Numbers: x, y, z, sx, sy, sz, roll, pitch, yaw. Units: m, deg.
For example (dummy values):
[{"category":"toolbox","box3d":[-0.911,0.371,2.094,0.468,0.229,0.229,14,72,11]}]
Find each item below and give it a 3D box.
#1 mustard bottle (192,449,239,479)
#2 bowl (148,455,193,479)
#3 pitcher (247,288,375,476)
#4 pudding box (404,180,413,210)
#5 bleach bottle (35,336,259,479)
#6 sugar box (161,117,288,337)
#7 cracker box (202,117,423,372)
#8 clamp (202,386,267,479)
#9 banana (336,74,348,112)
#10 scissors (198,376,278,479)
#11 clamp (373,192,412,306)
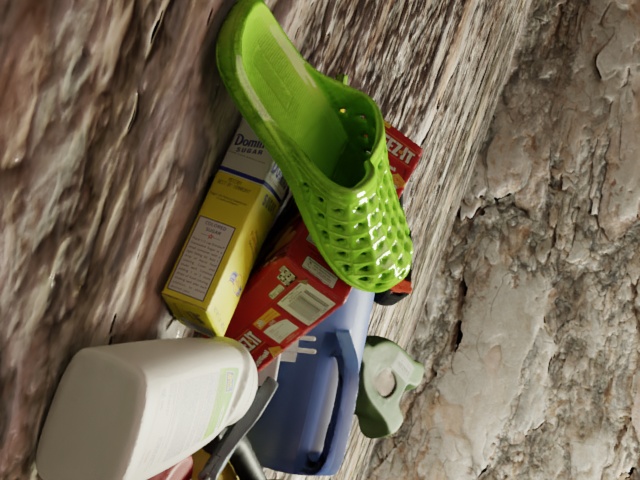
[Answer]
[{"category":"mustard bottle","box3d":[-0.132,0.268,1.001,0.191,0.058,0.096,-33,131,-72]},{"category":"bowl","box3d":[-0.146,0.205,0.852,0.162,0.055,0.162,20,90,-78]},{"category":"pitcher","box3d":[-0.009,0.126,1.153,0.144,0.149,0.243,-18,123,-71]},{"category":"pudding box","box3d":[0.070,-0.053,1.352,0.114,0.039,0.090,-135,-124,-60]},{"category":"bleach bottle","box3d":[-0.107,0.124,0.795,0.102,0.068,0.250,-71,162,3]},{"category":"sugar box","box3d":[-0.069,-0.014,0.872,0.093,0.048,0.176,84,30,-70]},{"category":"cracker box","box3d":[-0.006,0.001,0.986,0.164,0.072,0.213,-43,-167,47]},{"category":"clamp","box3d":[-0.087,0.183,1.029,0.171,0.039,0.120,33,42,-67]},{"category":"banana","box3d":[-0.014,-0.105,1.017,0.197,0.037,0.069,-50,138,-63]},{"category":"scissors","box3d":[-0.079,0.177,0.887,0.096,0.016,0.201,-55,-179,20]},{"category":"clamp","box3d":[0.074,0.025,1.214,0.210,0.036,0.165,-96,-162,-66]}]
